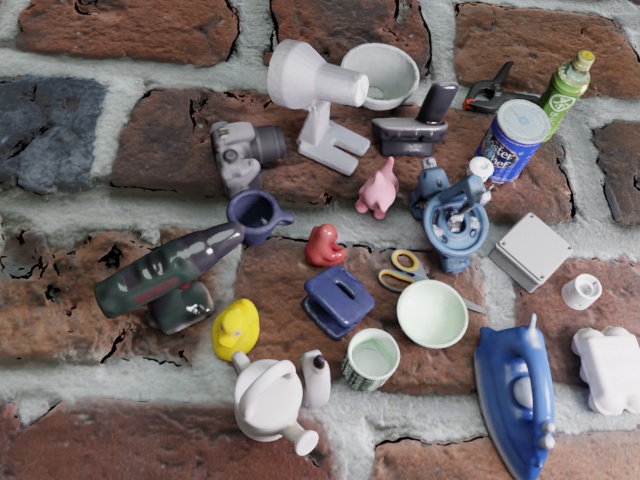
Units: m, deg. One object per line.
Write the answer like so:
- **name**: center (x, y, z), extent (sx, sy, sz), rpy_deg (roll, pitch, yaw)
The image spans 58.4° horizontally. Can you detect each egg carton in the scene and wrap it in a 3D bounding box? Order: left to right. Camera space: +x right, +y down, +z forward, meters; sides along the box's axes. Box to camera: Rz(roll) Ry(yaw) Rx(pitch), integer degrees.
- **egg carton**: center (0.493, 0.221, 0.971), extent (0.107, 0.069, 0.150), rpy_deg (-3, 63, -8)

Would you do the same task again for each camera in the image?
- **camera**: center (-0.131, -0.168, 1.081), extent (0.137, 0.101, 0.143), rpy_deg (-14, 65, -14)

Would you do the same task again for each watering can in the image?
- **watering can**: center (-0.069, 0.230, 0.828), extent (0.172, 0.194, 0.101), rpy_deg (28, 63, 8)

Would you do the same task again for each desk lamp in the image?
- **desk lamp**: center (0.005, -0.255, 1.080), extent (0.203, 0.213, 0.118), rpy_deg (26, 63, 7)

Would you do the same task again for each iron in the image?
- **iron**: center (0.327, 0.247, 0.897), extent (0.118, 0.141, 0.258), rpy_deg (1, 62, -6)

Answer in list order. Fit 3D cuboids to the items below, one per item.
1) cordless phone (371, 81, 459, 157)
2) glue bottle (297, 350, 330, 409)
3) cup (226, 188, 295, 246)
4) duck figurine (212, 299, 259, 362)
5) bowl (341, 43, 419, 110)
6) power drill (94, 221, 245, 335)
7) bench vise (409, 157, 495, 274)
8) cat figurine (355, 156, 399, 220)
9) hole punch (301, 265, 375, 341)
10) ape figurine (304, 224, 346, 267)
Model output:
- **cordless phone**: center (0.184, -0.249, 1.114), extent (0.147, 0.185, 0.094), rpy_deg (-5, 63, -9)
- **glue bottle**: center (-0.008, 0.201, 0.863), extent (0.037, 0.173, 0.078), rpy_deg (-15, 65, -14)
- **cup**: center (-0.105, -0.029, 1.015), extent (0.118, 0.095, 0.091), rpy_deg (6, 62, -3)
- **duck figurine**: center (-0.138, 0.137, 0.929), extent (0.077, 0.086, 0.104), rpy_deg (19, 62, 3)
- **bowl**: center (0.121, -0.333, 1.213), extent (0.167, 0.075, 0.167), rpy_deg (3, 62, -5)
- **power drill**: center (-0.220, 0.066, 0.887), extent (0.230, 0.208, 0.075), rpy_deg (-25, 68, -18)
- **bench vise**: center (0.220, -0.066, 1.003), extent (0.122, 0.220, 0.207), rpy_deg (-29, 69, -19)
- **cat figurine**: center (0.112, -0.098, 1.065), extent (0.067, 0.118, 0.128), rpy_deg (22, 62, 5)
- **hole punch**: center (0.031, 0.096, 0.969), extent (0.101, 0.091, 0.108), rpy_deg (-40, 73, -23)
- **ape figurine**: center (0.009, 0.004, 1.014), extent (0.076, 0.092, 0.077), rpy_deg (-19, 66, -16)
